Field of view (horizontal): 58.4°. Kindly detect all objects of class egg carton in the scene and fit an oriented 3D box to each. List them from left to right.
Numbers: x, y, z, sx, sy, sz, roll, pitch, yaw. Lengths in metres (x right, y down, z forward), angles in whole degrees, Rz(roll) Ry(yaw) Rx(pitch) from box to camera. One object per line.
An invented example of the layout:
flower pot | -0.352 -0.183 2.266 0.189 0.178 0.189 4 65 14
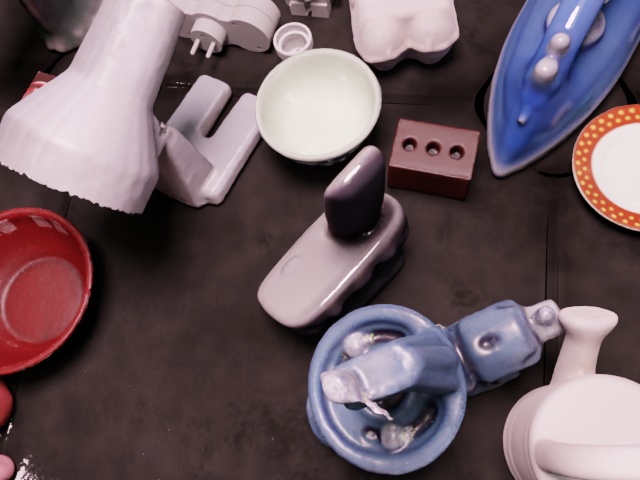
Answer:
egg carton | 0.083 -0.252 0.598 0.107 0.069 0.150 -7 71 6

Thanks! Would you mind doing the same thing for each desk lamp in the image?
desk lamp | -0.153 -0.106 0.507 0.117 0.214 0.203 26 77 15

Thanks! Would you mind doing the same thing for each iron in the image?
iron | 0.228 -0.189 0.518 0.118 0.141 0.258 27 78 16

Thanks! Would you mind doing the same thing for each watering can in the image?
watering can | 0.187 0.135 0.390 0.101 0.194 0.172 -24 70 0

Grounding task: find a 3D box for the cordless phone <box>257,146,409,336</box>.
cordless phone | 0.004 0.002 0.464 0.094 0.185 0.148 37 81 18

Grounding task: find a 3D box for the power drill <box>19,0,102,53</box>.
power drill | -0.305 -0.312 0.598 0.075 0.208 0.230 14 74 13

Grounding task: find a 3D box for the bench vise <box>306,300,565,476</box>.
bench vise | 0.072 0.080 0.410 0.207 0.220 0.121 -40 71 -6

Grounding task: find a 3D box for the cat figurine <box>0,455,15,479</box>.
cat figurine | -0.352 0.214 0.481 0.127 0.118 0.067 -1 72 8

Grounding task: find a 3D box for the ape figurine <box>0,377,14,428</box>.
ape figurine | -0.332 0.148 0.513 0.076 0.092 0.078 18 75 14
